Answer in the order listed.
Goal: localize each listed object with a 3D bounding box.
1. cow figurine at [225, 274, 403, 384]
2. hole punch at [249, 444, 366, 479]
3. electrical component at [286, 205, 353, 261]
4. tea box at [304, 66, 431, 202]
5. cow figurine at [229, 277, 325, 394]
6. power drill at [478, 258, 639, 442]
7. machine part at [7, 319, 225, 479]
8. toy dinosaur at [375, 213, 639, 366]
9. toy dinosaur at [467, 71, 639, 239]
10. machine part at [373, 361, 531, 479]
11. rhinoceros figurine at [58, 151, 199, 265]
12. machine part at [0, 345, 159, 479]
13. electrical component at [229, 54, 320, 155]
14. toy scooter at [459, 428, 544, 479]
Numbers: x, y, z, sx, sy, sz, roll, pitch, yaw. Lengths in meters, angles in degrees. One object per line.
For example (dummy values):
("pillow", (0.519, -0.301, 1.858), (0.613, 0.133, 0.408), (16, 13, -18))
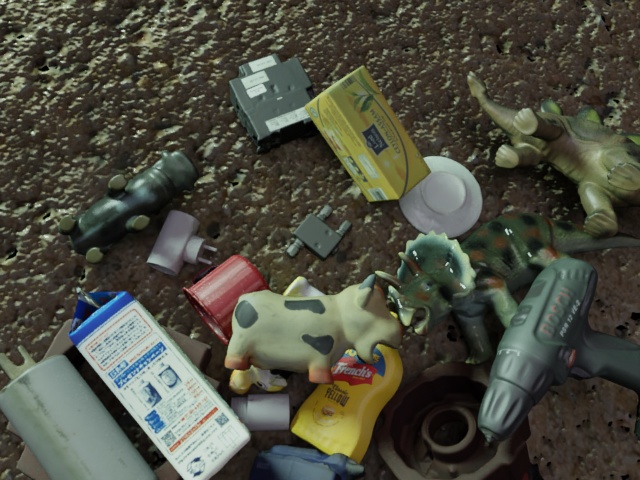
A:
("cow figurine", (-0.003, 0.098, 0.613), (0.195, 0.085, 0.127), (6, 81, 3))
("hole punch", (-0.026, 0.294, 0.586), (0.142, 0.092, 0.115), (-4, 92, 32))
("electrical component", (-0.002, -0.002, 0.751), (0.063, 0.021, 0.094), (40, 72, 6))
("tea box", (0.064, -0.138, 0.733), (0.068, 0.098, 0.169), (-39, 106, -16))
("cow figurine", (-0.039, 0.136, 0.683), (0.098, 0.068, 0.167), (35, 73, -1))
("power drill", (0.292, 0.149, 0.587), (0.207, 0.086, 0.232), (26, 65, 4))
("machine part", (-0.229, 0.194, 0.631), (0.201, 0.087, 0.201), (23, 72, 0))
("toy dinosaur", (0.253, 0.032, 0.725), (0.405, 0.131, 0.192), (-27, 78, -20))
("toy dinosaur", (0.403, -0.100, 0.748), (0.471, 0.105, 0.198), (38, 43, 7))
("machine part", (0.154, 0.229, 0.628), (0.179, 0.180, 0.056), (-35, 122, -15))
("rhinoceros figurine", (-0.242, -0.044, 0.698), (0.190, 0.112, 0.073), (-38, 97, -4))
("machine part", (-0.243, 0.203, 0.543), (0.079, 0.079, 0.243), (-40, 81, -16))
("electrical component", (-0.067, -0.205, 0.789), (0.115, 0.058, 0.134), (-22, 76, -15))
("toy scooter", (0.196, 0.303, 0.615), (0.184, 0.075, 0.135), (-38, 41, -27))
